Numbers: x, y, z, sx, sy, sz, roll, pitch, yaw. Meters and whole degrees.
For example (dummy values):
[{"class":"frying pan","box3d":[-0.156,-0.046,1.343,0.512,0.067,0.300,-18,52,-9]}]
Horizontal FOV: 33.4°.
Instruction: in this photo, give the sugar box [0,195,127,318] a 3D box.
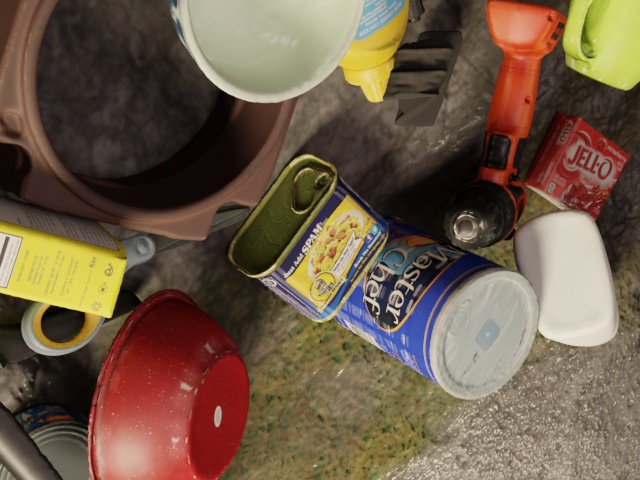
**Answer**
[{"class":"sugar box","box3d":[-0.206,-0.004,0.612,0.176,0.093,0.048,14,98,-27]}]

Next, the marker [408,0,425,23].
[{"class":"marker","box3d":[0.056,-0.217,0.786,0.020,0.020,0.121,-32,124,-22]}]

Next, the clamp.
[{"class":"clamp","box3d":[-0.215,0.098,0.675,0.209,0.036,0.164,13,73,-35]}]

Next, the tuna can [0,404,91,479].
[{"class":"tuna can","box3d":[-0.191,0.159,0.745,0.086,0.034,0.086,-14,115,-31]}]

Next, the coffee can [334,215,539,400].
[{"class":"coffee can","box3d":[0.084,0.049,0.831,0.102,0.140,0.103,-14,115,-32]}]

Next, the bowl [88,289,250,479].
[{"class":"bowl","box3d":[-0.092,0.117,0.736,0.162,0.055,0.162,8,90,-68]}]

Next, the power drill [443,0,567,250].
[{"class":"power drill","box3d":[0.140,-0.088,0.826,0.184,0.057,0.188,-30,133,-72]}]

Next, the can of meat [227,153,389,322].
[{"class":"can of meat","box3d":[-0.005,0.001,0.803,0.102,0.058,0.083,-54,131,-5]}]

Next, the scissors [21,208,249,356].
[{"class":"scissors","box3d":[-0.127,0.025,0.727,0.201,0.016,0.096,-2,76,-35]}]

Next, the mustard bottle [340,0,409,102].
[{"class":"mustard bottle","box3d":[0.018,-0.183,0.745,0.096,0.058,0.191,-43,129,-33]}]

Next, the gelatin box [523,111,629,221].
[{"class":"gelatin box","box3d":[0.233,-0.064,0.966,0.089,0.030,0.073,27,90,-40]}]

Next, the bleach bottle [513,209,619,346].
[{"class":"bleach bottle","box3d":[0.223,0.041,0.926,0.250,0.068,0.102,20,57,-71]}]
